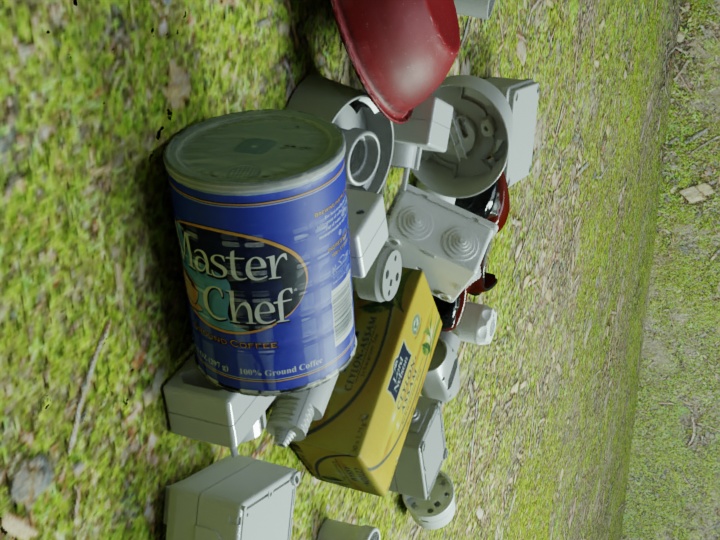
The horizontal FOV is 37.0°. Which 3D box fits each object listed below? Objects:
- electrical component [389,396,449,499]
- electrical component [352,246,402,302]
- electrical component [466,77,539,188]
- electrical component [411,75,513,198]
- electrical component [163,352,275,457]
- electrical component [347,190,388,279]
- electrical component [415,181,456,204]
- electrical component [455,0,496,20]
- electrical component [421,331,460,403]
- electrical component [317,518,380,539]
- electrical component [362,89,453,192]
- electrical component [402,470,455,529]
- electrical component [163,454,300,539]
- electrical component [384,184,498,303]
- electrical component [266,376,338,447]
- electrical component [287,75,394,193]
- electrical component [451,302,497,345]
[{"bbox_3d":[0.043,0.161,1.019,0.061,0.061,0.096,-60,151,-42],"label":"electrical component"},{"bbox_3d":[0.000,0.000,0.849,0.045,0.055,0.045,10,90,-69],"label":"electrical component"},{"bbox_3d":[0.149,-0.149,1.158,0.109,0.056,0.108,-32,128,-63],"label":"electrical component"},{"bbox_3d":[0.089,-0.123,0.965,0.064,0.099,0.099,-59,151,-55],"label":"electrical component"},{"bbox_3d":[-0.081,0.086,0.694,0.083,0.047,0.075,-52,145,-51],"label":"electrical component"},{"bbox_3d":[-0.031,-0.043,0.713,0.047,0.083,0.075,-59,151,-42],"label":"electrical component"},{"bbox_3d":[0.073,-0.078,1.019,0.040,0.040,0.078,46,56,-64],"label":"electrical component"},{"bbox_3d":[0.111,-0.282,0.993,0.099,0.064,0.099,10,90,-69],"label":"electrical component"},{"bbox_3d":[0.080,0.086,1.106,0.077,0.043,0.079,65,40,-56],"label":"electrical component"},{"bbox_3d":[-0.010,0.240,0.941,0.040,0.046,0.040,10,90,-69],"label":"electrical component"},{"bbox_3d":[0.033,-0.102,0.873,0.047,0.066,0.076,3,97,-68],"label":"electrical component"},{"bbox_3d":[0.075,0.246,1.152,0.047,0.055,0.055,73,33,-55],"label":"electrical component"},{"bbox_3d":[-0.083,0.161,0.703,0.096,0.061,0.061,-16,114,-67],"label":"electrical component"},{"bbox_3d":[0.058,-0.020,0.911,0.099,0.100,0.048,116,-2,-68],"label":"electrical component"},{"bbox_3d":[-0.045,0.092,0.794,0.043,0.043,0.081,66,39,-55],"label":"electrical component"},{"bbox_3d":[-0.021,-0.088,0.779,0.099,0.064,0.099,-31,130,-45],"label":"electrical component"},{"bbox_3d":[0.112,0.055,1.146,0.043,0.062,0.043,11,90,-69],"label":"electrical component"}]
